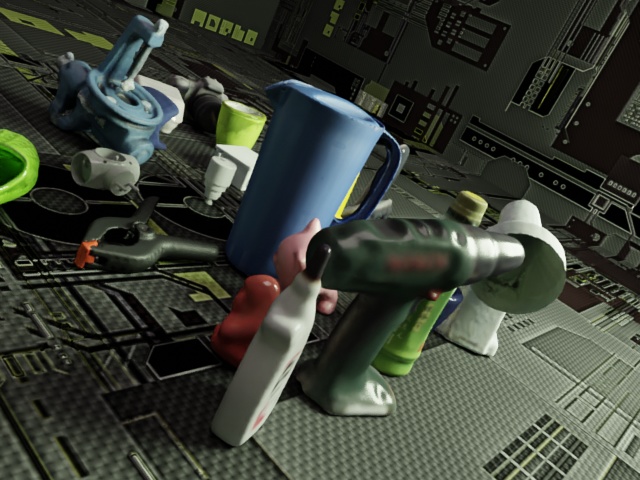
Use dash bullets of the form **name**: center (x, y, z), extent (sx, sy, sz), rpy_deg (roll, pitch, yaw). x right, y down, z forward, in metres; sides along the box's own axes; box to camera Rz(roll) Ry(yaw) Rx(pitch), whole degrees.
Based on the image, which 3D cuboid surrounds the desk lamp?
- **desk lamp**: center (0.245, 0.052, 0.803), extent (0.118, 0.213, 0.203), rpy_deg (27, 19, 3)

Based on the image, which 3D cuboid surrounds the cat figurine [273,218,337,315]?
- **cat figurine**: center (-0.012, 0.031, 0.680), extent (0.067, 0.117, 0.128), rpy_deg (36, 22, 27)

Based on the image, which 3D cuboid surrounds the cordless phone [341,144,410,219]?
- **cordless phone**: center (0.089, -0.086, 1.003), extent (0.094, 0.185, 0.148), rpy_deg (30, 20, 10)

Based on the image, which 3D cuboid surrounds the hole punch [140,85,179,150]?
- **hole punch**: center (-0.307, -0.209, 0.964), extent (0.108, 0.091, 0.101), rpy_deg (34, 21, 22)

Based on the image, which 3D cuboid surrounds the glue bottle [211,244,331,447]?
- **glue bottle**: center (-0.031, 0.078, 0.453), extent (0.037, 0.173, 0.078), rpy_deg (28, 20, 8)

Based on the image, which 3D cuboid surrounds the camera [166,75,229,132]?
- **camera**: center (-0.256, -0.296, 1.232), extent (0.144, 0.101, 0.136), rpy_deg (14, 23, -31)

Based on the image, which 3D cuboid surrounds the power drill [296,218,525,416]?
- **power drill**: center (0.073, 0.068, 0.556), extent (0.230, 0.208, 0.075), rpy_deg (12, 24, -34)

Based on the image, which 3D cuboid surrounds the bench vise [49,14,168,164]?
- **bench vise**: center (-0.315, -0.245, 0.850), extent (0.207, 0.219, 0.121), rpy_deg (26, 19, 2)

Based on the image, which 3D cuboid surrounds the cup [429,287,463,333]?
- **cup**: center (0.113, 0.081, 0.743), extent (0.117, 0.095, 0.092), rpy_deg (34, 21, 21)

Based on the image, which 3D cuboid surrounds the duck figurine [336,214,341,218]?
- **duck figurine**: center (0.008, 0.003, 0.823), extent (0.078, 0.086, 0.104), rpy_deg (5, 28, -45)

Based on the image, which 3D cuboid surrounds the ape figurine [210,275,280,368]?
- **ape figurine**: center (-0.065, 0.073, 0.546), extent (0.076, 0.092, 0.078), rpy_deg (35, 21, 23)

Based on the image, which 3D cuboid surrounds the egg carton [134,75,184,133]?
- **egg carton**: center (-0.323, -0.267, 1.123), extent (0.107, 0.069, 0.150), rpy_deg (15, 22, -29)
